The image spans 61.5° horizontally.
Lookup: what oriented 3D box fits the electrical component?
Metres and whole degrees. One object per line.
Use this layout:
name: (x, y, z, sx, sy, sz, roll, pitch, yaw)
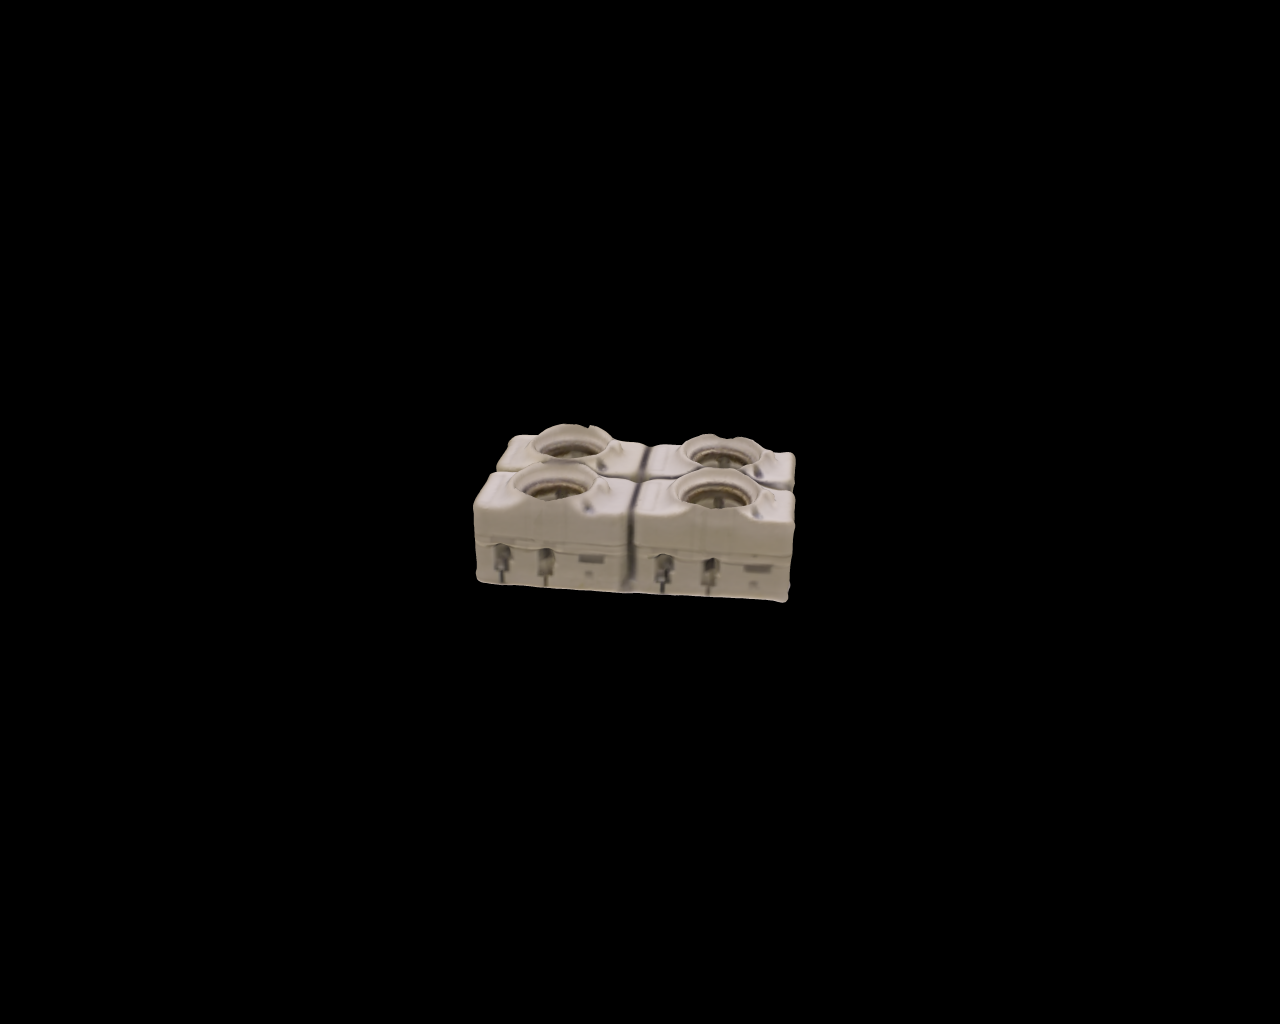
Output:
electrical component: (0.001, -0.003, 0.650, 0.186, 0.060, 0.105, 4, 28, 7)
